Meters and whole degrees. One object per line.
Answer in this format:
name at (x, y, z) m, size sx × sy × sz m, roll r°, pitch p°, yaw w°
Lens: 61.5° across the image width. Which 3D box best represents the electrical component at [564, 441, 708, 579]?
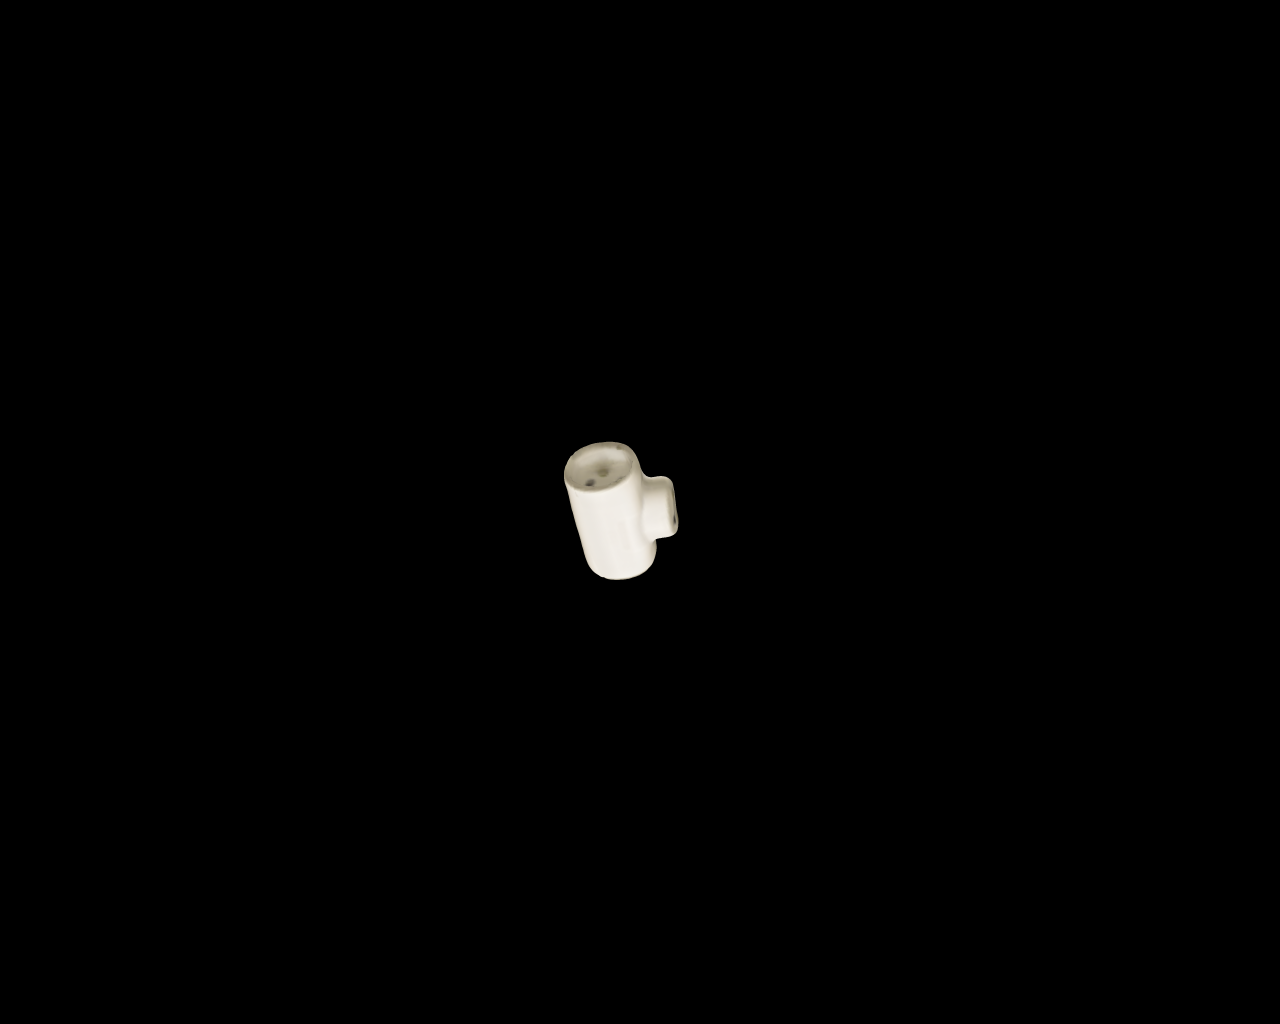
electrical component at (0.001, -0.003, 0.650) m, size 0.079 × 0.077 × 0.043 m, roll -7°, pitch 43°, yaw 7°
